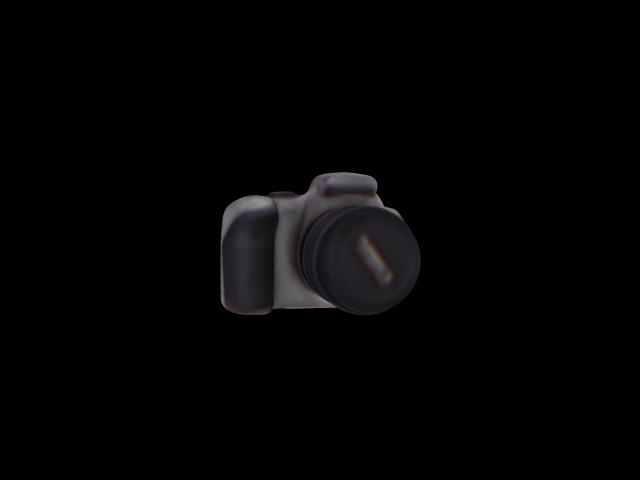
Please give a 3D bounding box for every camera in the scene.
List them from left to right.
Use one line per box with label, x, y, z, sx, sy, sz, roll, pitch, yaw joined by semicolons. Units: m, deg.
camera;0.004;0.001;0.400;0.143;0.101;0.136;0;2;-11
